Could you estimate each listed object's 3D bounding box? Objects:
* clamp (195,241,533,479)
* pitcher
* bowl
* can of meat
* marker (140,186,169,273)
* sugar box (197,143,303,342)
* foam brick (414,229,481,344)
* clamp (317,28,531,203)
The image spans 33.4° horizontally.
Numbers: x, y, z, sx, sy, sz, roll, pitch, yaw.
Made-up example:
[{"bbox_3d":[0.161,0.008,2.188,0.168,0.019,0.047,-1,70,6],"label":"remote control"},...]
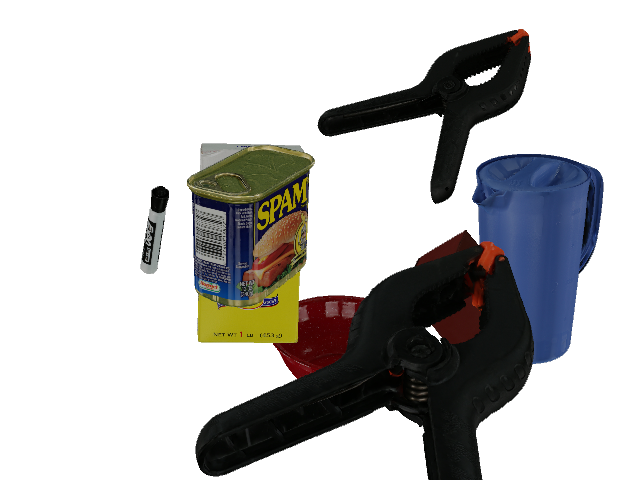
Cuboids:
[{"bbox_3d":[0.046,0.064,0.438,0.120,0.039,0.171,32,52,23],"label":"clamp"},{"bbox_3d":[0.265,0.021,1.308,0.149,0.243,0.145,3,25,14],"label":"pitcher"},{"bbox_3d":[0.026,0.118,1.114,0.162,0.055,0.162,2,25,-1],"label":"bowl"},{"bbox_3d":[-0.048,-0.011,0.750,0.058,0.084,0.101,14,27,25],"label":"can of meat"},{"bbox_3d":[-0.179,-0.011,1.152,0.020,0.121,0.020,9,43,-9],"label":"marker"},{"bbox_3d":[-0.064,0.003,0.959,0.093,0.176,0.048,0,14,-6],"label":"sugar box"},{"bbox_3d":[0.113,0.043,0.848,0.051,0.078,0.053,-32,13,30],"label":"foam brick"},{"bbox_3d":[0.123,-0.122,0.975,0.209,0.036,0.165,-33,48,-14],"label":"clamp"}]
